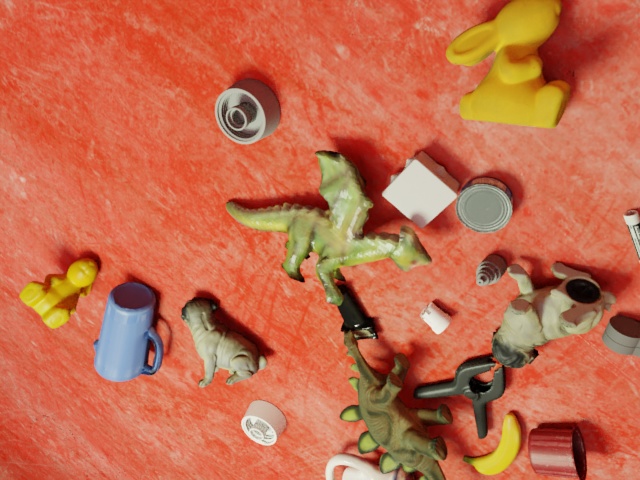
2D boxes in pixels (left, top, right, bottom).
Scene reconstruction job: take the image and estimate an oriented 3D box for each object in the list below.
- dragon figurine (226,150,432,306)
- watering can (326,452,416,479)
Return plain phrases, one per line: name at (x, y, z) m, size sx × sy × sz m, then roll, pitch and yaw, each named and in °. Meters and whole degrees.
dragon figurine at (0.003, -0.046, 0.907) m, size 0.413 × 0.238 × 0.123 m, roll 33°, pitch 28°, yaw 19°
watering can at (0.143, 0.640, 1.228) m, size 0.223 × 0.343 × 0.106 m, roll -11°, pitch 21°, yaw 29°
